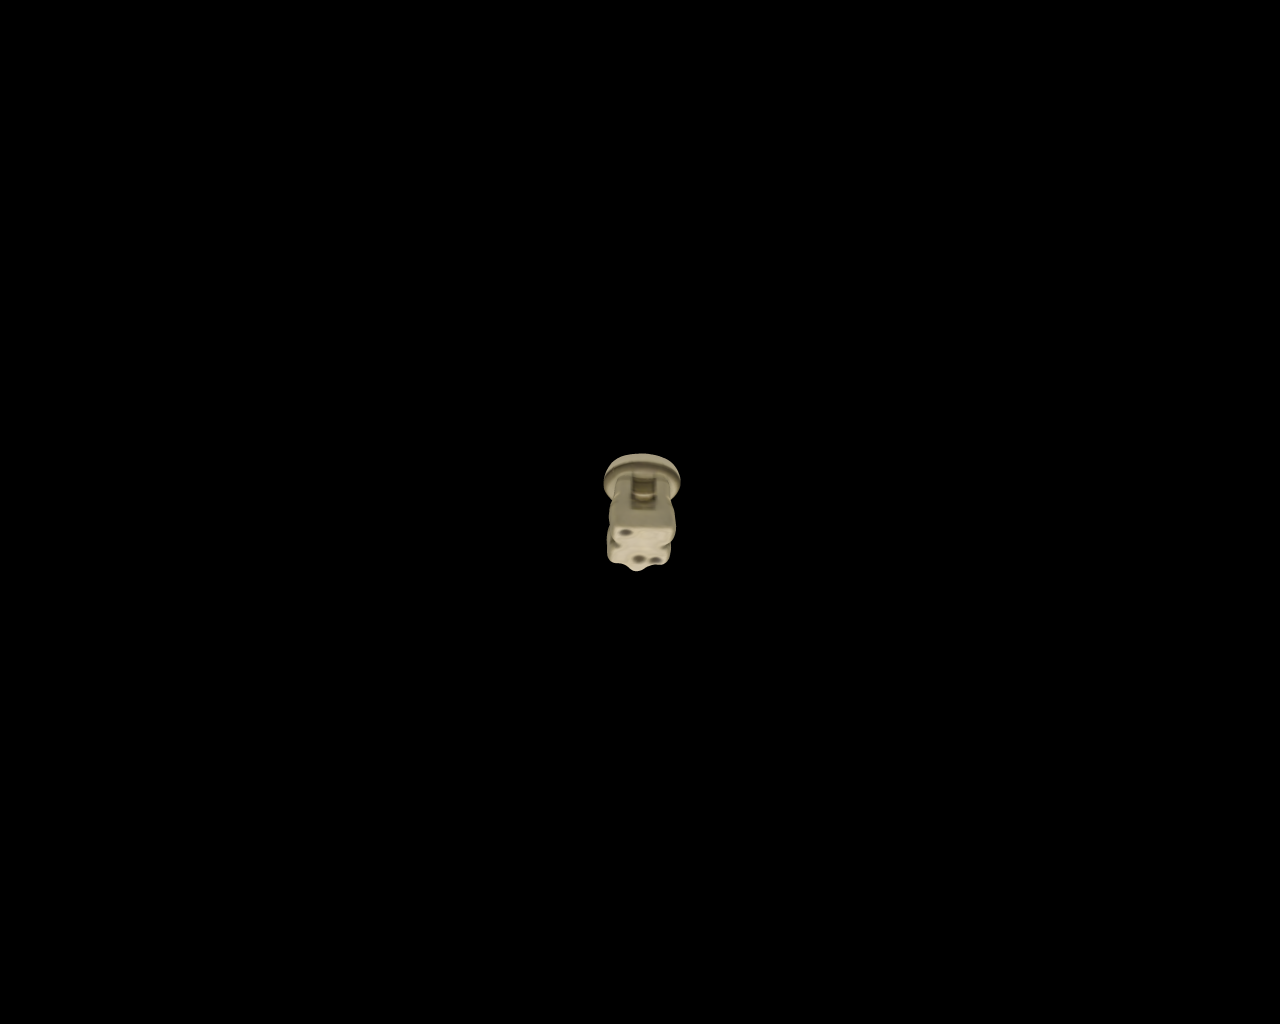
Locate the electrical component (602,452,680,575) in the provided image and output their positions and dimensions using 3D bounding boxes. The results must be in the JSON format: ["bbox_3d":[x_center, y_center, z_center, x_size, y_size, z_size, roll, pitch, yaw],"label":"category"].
[{"bbox_3d":[0.001,-0.003,0.650,0.048,0.055,0.066,3,-33,-5],"label":"electrical component"}]
